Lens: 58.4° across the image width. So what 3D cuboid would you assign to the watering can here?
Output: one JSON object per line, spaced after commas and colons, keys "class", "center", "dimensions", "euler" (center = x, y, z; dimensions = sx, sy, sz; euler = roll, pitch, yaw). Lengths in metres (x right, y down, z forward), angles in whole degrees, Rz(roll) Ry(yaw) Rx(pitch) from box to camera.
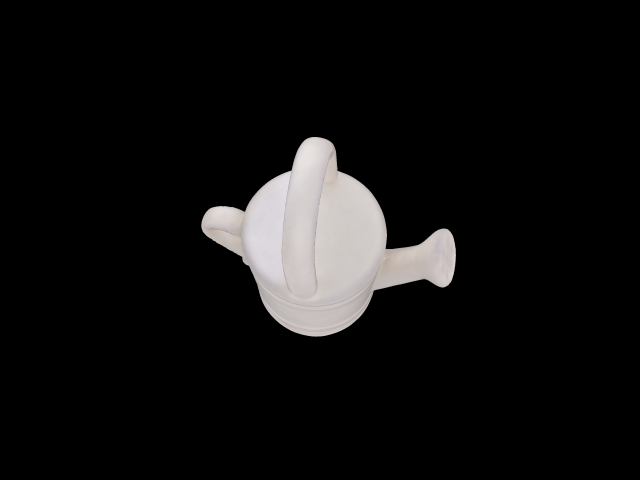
{"class": "watering can", "center": [0.004, -0.001, 0.401], "dimensions": [0.173, 0.194, 0.101], "euler": [-9, 70, -3]}
